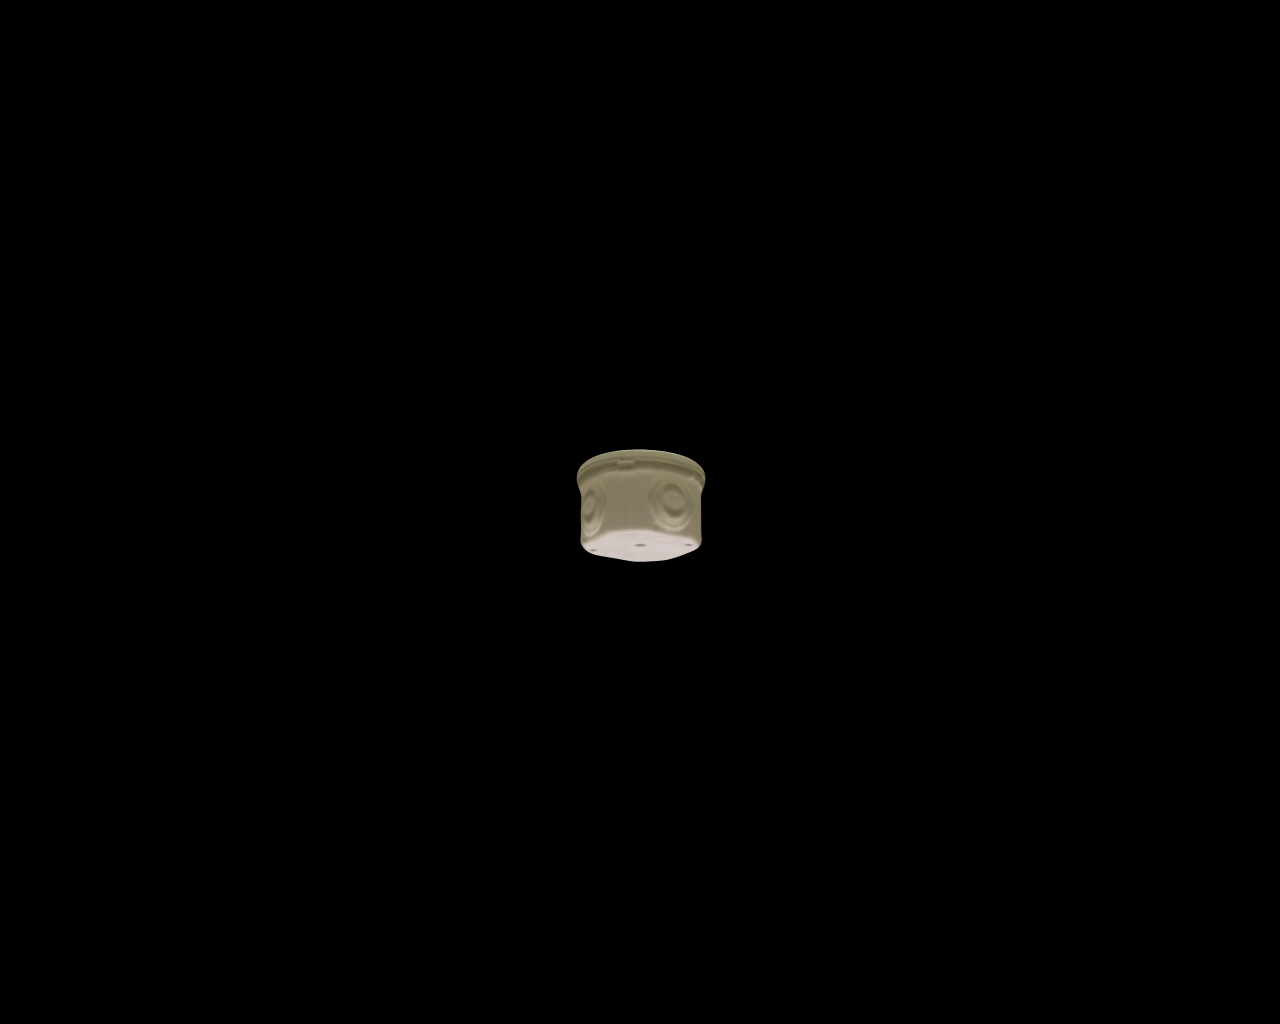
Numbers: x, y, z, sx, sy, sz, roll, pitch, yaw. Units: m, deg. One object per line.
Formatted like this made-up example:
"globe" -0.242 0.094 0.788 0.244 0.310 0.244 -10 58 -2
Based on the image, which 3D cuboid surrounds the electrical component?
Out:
"electrical component" 0.001 -0.003 0.650 0.080 0.051 0.080 0 -18 0
